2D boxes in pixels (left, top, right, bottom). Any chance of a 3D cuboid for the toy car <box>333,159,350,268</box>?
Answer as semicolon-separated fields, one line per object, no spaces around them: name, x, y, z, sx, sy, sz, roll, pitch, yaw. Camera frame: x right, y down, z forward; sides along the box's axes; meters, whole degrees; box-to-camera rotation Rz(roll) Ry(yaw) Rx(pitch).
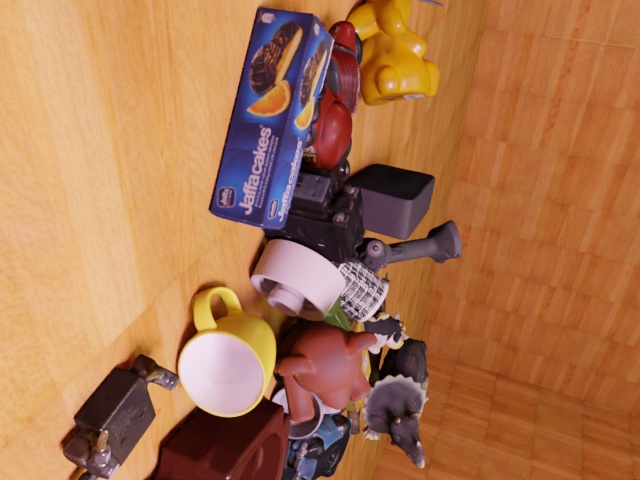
toy car;-0.006;-0.029;0.730;0.089;0.053;0.201;-23;123;-48

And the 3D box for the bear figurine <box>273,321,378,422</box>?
bear figurine;0.009;0.156;0.627;0.196;0.120;0.132;170;-99;-78

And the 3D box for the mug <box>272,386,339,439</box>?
mug;-0.018;0.259;0.862;0.107;0.110;0.080;14;65;-83

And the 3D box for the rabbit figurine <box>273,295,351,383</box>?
rabbit figurine;0.007;0.131;0.812;0.159;0.121;0.170;51;41;-73

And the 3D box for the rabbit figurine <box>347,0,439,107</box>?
rabbit figurine;0.093;-0.290;0.778;0.162;0.122;0.173;-9;99;-62

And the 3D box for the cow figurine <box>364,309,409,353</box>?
cow figurine;0.122;0.174;1.068;0.167;0.068;0.098;12;131;-42

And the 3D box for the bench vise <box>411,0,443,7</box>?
bench vise;0.189;-0.500;0.860;0.240;0.129;0.224;116;-9;-56

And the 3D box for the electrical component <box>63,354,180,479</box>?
electrical component;-0.154;0.141;0.420;0.102;0.045;0.078;-55;152;-49

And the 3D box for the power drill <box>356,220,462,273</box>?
power drill;0.151;0.021;0.984;0.232;0.207;0.086;135;-62;-74

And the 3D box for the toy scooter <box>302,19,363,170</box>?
toy scooter;0.002;-0.170;0.602;0.135;0.075;0.183;20;82;-73

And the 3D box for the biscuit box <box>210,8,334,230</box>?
biscuit box;-0.046;-0.112;0.518;0.059;0.063;0.202;6;98;-72

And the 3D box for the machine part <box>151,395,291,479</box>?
machine part;-0.115;0.285;0.599;0.201;0.087;0.200;-36;139;-66

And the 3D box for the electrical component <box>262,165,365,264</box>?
electrical component;-0.012;-0.030;0.608;0.134;0.115;0.058;72;32;-60

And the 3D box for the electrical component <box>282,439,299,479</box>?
electrical component;-0.073;0.360;0.812;0.048;0.075;0.119;-27;133;-68

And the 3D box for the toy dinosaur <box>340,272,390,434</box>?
toy dinosaur;0.091;0.256;1.200;0.471;0.105;0.198;-60;154;-53

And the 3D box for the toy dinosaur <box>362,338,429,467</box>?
toy dinosaur;0.177;0.288;1.141;0.405;0.131;0.192;-64;163;-52

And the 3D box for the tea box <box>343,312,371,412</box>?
tea box;0.041;0.216;0.955;0.098;0.068;0.169;-64;151;-44

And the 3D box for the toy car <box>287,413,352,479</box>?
toy car;-0.022;0.344;0.911;0.161;0.103;0.109;-2;111;-57

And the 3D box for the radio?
radio;0.122;-0.077;0.962;0.229;0.131;0.073;-37;139;-64
